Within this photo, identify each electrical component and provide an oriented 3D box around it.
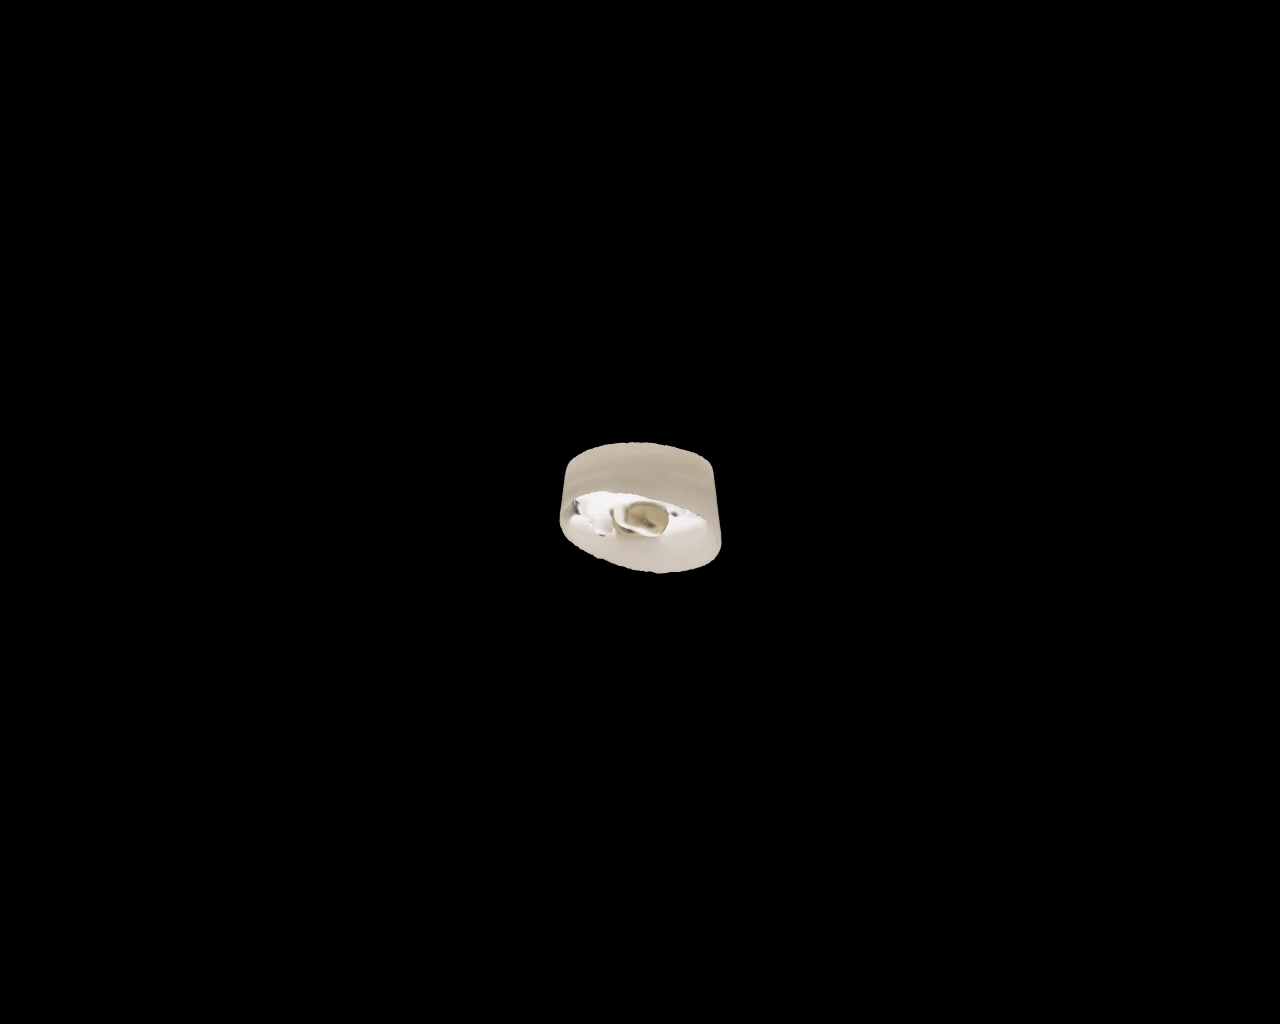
[{"bbox_3d":[0.001,-0.003,0.650,0.099,0.064,0.099,0,-19,0],"label":"electrical component"}]
